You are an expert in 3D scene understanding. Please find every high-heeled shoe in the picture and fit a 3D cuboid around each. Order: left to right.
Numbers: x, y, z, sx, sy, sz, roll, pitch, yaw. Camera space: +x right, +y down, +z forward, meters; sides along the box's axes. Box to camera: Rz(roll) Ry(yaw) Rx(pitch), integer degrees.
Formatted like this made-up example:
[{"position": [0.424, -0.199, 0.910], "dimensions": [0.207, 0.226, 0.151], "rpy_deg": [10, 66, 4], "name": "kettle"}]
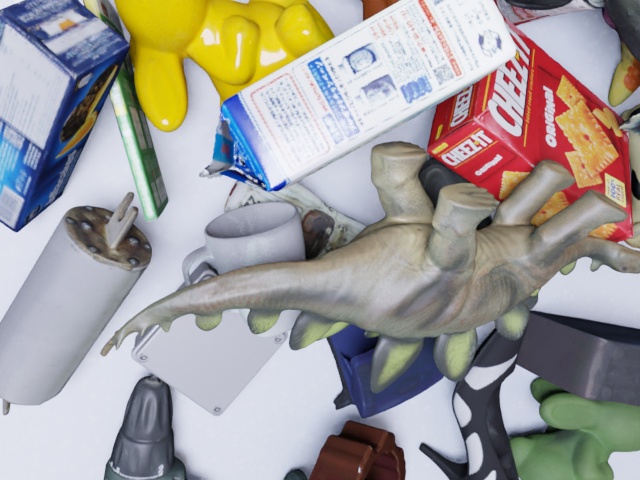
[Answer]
[{"position": [0.215, 0.208, 0.607], "dimensions": [0.145, 0.086, 0.248], "rpy_deg": [32, 109, 18], "name": "high-heeled shoe"}]

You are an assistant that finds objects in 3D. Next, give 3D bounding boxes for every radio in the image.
[{"position": [0.362, 0.145, 0.639], "dimensions": [0.229, 0.131, 0.073], "rpy_deg": [10, 95, -18], "name": "radio"}]

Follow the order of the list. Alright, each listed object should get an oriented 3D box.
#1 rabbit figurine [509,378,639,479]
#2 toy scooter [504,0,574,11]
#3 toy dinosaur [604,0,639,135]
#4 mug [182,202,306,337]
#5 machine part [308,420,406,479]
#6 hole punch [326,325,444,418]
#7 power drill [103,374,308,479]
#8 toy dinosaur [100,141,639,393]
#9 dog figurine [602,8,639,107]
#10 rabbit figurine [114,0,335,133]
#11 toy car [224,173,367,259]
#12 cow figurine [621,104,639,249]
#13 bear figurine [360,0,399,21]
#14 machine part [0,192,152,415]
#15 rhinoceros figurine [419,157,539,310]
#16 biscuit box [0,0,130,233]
[{"position": [0.319, 0.239, 0.654], "dimensions": [0.170, 0.121, 0.159], "rpy_deg": [-44, 87, 10], "name": "rabbit figurine"}, {"position": [0.161, -0.282, 0.491], "dimensions": [0.075, 0.184, 0.135], "rpy_deg": [-2, 103, -53], "name": "toy scooter"}, {"position": [0.315, -0.230, 0.467], "dimensions": [0.192, 0.131, 0.404], "rpy_deg": [-38, 107, -3], "name": "toy dinosaur"}, {"position": [-0.058, 0.034, 0.469], "dimensions": [0.109, 0.081, 0.107], "rpy_deg": [-24, 114, -23], "name": "mug"}, {"position": [0.033, 0.279, 0.558], "dimensions": [0.179, 0.056, 0.179], "rpy_deg": [-21, 115, -55], "name": "machine part"}, {"position": [0.079, 0.131, 0.579], "dimensions": [0.142, 0.092, 0.115], "rpy_deg": [-24, 109, -15], "name": "hole punch"}, {"position": [-0.116, 0.262, 0.548], "dimensions": [0.207, 0.086, 0.232], "rpy_deg": [17, 95, -23], "name": "power drill"}, {"position": [0.076, 0.030, 0.434], "dimensions": [0.471, 0.105, 0.198], "rpy_deg": [2, 121, -18], "name": "toy dinosaur"}, {"position": [0.336, -0.253, 0.577], "dimensions": [0.191, 0.109, 0.219], "rpy_deg": [-6, 104, -16], "name": "dog figurine"}, {"position": [-0.097, -0.174, 0.448], "dimensions": [0.162, 0.122, 0.173], "rpy_deg": [-36, 146, 27], "name": "rabbit figurine"}, {"position": [-0.001, -0.002, 0.546], "dimensions": [0.201, 0.056, 0.073], "rpy_deg": [30, 90, -18], "name": "toy car"}, {"position": [0.403, -0.068, 0.629], "dimensions": [0.085, 0.127, 0.194], "rpy_deg": [-12, 89, -56], "name": "cow figurine"}, {"position": [0.044, -0.209, 0.492], "dimensions": [0.132, 0.120, 0.195], "rpy_deg": [-23, 104, -8], "name": "bear figurine"}, {"position": [-0.217, 0.057, 0.457], "dimensions": [0.079, 0.079, 0.243], "rpy_deg": [32, 111, -19], "name": "machine part"}, {"position": [0.164, -0.006, 0.566], "dimensions": [0.073, 0.112, 0.190], "rpy_deg": [-36, 99, -10], "name": "rhinoceros figurine"}, {"position": [-0.214, -0.085, 0.403], "dimensions": [0.059, 0.202, 0.063], "rpy_deg": [40, 44, -12], "name": "biscuit box"}]
